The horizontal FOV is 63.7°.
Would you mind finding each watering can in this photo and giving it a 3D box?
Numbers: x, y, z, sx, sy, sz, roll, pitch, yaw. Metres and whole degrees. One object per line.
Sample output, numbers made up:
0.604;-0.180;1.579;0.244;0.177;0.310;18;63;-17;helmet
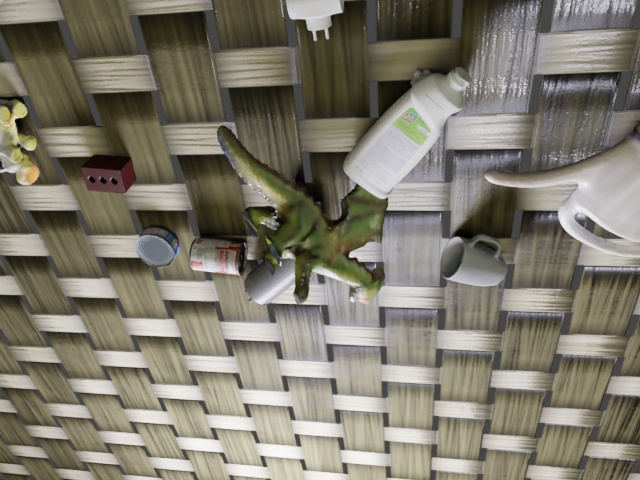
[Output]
0.459;-0.090;0.810;0.346;0.106;0.220;25;125;-10;watering can

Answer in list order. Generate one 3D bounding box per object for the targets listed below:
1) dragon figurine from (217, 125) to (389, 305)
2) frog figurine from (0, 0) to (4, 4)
0.003;-0.046;0.909;0.244;0.123;0.405;-26;108;-15;dragon figurine
-0.535;-0.431;0.763;0.136;0.123;0.160;-18;85;31;frog figurine
